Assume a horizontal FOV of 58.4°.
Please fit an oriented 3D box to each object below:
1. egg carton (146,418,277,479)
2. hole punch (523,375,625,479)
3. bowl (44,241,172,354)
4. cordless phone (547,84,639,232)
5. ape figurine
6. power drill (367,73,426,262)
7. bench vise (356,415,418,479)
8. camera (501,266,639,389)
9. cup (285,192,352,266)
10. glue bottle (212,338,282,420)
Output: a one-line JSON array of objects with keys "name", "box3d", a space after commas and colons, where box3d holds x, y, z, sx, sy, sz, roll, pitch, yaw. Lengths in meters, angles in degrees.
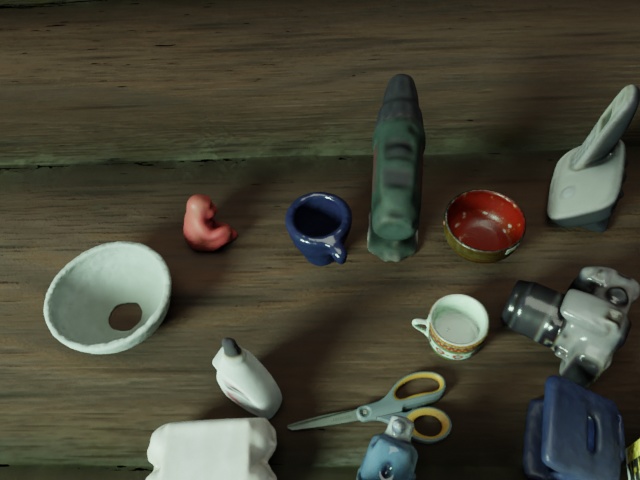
[{"name": "egg carton", "box3d": [-0.122, 0.258, 0.648, 0.150, 0.069, 0.107, -5, 55, 1]}, {"name": "hole punch", "box3d": [0.286, 0.215, 0.634, 0.101, 0.091, 0.109, 10, 56, 12]}, {"name": "bowl", "box3d": [-0.275, 0.088, 0.777, 0.167, 0.075, 0.167, -2, 55, 3]}, {"name": "cordless phone", "box3d": [0.390, -0.113, 0.801, 0.094, 0.185, 0.148, 13, 57, 14]}, {"name": "ape figurine", "box3d": [-0.169, -0.031, 0.842, 0.076, 0.092, 0.077, -21, 56, -10]}, {"name": "power drill", "box3d": [0.103, -0.078, 0.784, 0.075, 0.209, 0.229, 2, 55, 6]}, {"name": "bench vise", "box3d": [0.038, 0.259, 0.543, 0.121, 0.220, 0.207, 0, 55, 5]}, {"name": "camera", "box3d": [0.310, 0.087, 0.718, 0.136, 0.101, 0.143, 25, 60, 20]}, {"name": "cup", "box3d": [0.007, 0.003, 0.803, 0.092, 0.095, 0.117, -25, 57, -13]}, {"name": "glue bottle", "box3d": [-0.090, 0.152, 0.657, 0.078, 0.173, 0.037, 21, 59, 19]}]
